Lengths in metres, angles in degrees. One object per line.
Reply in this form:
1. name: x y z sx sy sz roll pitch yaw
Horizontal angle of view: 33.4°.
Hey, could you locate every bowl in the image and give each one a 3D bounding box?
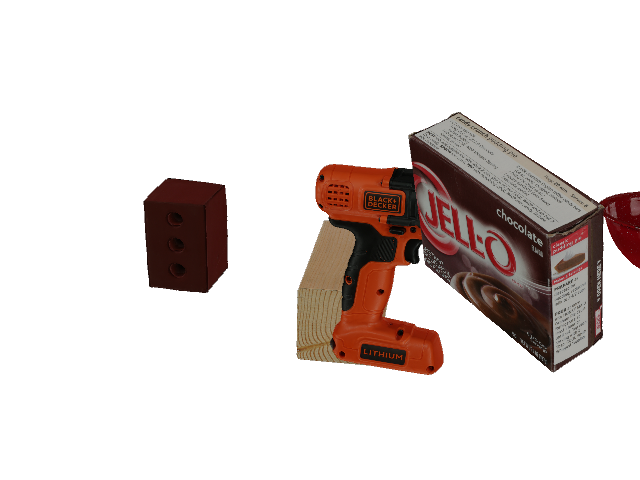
1. bowl: 0.351 -0.003 1.041 0.162 0.055 0.162 0 18 0

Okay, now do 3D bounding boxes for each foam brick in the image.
1. foam brick: -0.108 -0.005 0.869 0.053 0.078 0.051 6 23 15

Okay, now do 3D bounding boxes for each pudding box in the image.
1. pudding box: 0.093 -0.002 0.542 0.039 0.090 0.114 -30 42 -19

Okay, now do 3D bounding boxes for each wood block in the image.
1. wood block: 0.033 0.056 1.247 0.091 0.090 0.206 4 23 7

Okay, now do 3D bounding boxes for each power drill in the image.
1. power drill: 0.083 0.025 0.976 0.184 0.188 0.057 8 18 15
